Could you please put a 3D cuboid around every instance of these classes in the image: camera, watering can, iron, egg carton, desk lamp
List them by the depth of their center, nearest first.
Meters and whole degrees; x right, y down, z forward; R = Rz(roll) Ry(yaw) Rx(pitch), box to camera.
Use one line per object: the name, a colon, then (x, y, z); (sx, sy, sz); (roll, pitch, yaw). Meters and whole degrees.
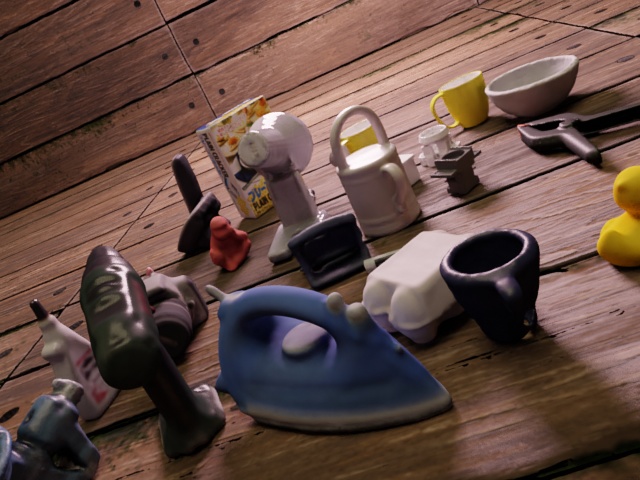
iron: (-0.007, 0.099, 0.563); (0.257, 0.142, 0.119); (-6, 29, 39)
egg carton: (0.122, 0.047, 0.637); (0.150, 0.069, 0.107); (-36, 24, -25)
camera: (-0.241, 0.117, 0.830); (0.143, 0.101, 0.136); (-28, 22, -6)
watering can: (0.070, -0.111, 0.883); (0.172, 0.194, 0.101); (-2, 32, 45)
desk lamp: (-0.063, -0.105, 0.986); (0.117, 0.214, 0.203); (-19, 23, 15)

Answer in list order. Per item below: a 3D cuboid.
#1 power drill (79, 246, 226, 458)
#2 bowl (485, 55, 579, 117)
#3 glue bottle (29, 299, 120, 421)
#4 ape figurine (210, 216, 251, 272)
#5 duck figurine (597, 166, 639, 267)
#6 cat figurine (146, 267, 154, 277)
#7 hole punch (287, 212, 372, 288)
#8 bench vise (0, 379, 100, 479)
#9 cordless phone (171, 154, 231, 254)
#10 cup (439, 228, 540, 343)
power drill: (-0.189, 0.120, 0.621); (0.076, 0.209, 0.229); (-31, 22, -12)
bowl: (0.397, -0.275, 1.062); (0.167, 0.075, 0.167); (-22, 22, 10)
glue bottle: (-0.328, 0.150, 0.752); (0.037, 0.173, 0.078); (-19, 23, 17)
ape figurine: (-0.168, 0.001, 1.025); (0.078, 0.092, 0.076); (-29, 22, -9)
duck figurine: (0.320, -0.031, 0.578); (0.105, 0.086, 0.077); (-33, 23, -18)
cat figurine: (-0.323, 0.083, 0.973); (0.127, 0.118, 0.067); (-16, 24, 21)
hole punch: (0.008, 0.003, 0.832); (0.108, 0.091, 0.101); (-25, 22, 1)
bench vise: (-0.349, 0.207, 0.582); (0.121, 0.220, 0.207); (-17, 23, 19)
cordless phone: (-0.276, -0.078, 1.194); (0.094, 0.185, 0.147); (-20, 23, 14)
cup: (0.172, 0.054, 0.534); (0.091, 0.095, 0.117); (-23, 22, 7)
